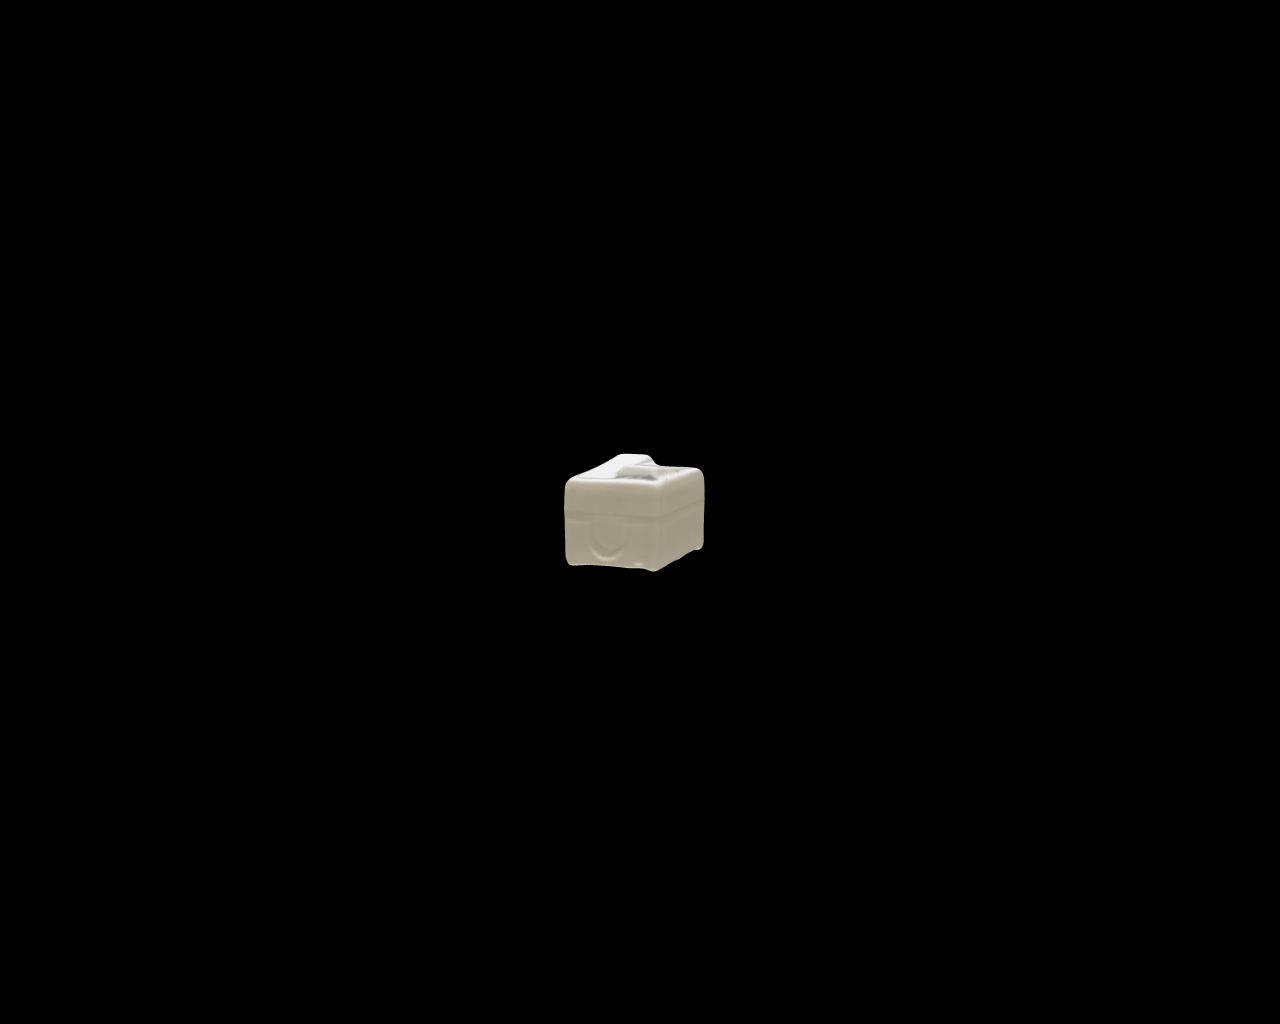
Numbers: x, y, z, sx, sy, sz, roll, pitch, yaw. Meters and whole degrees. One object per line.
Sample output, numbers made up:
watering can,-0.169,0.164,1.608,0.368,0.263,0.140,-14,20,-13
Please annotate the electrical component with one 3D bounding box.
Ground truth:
electrical component,0.001,-0.003,0.650,0.062,0.061,0.096,4,10,23
